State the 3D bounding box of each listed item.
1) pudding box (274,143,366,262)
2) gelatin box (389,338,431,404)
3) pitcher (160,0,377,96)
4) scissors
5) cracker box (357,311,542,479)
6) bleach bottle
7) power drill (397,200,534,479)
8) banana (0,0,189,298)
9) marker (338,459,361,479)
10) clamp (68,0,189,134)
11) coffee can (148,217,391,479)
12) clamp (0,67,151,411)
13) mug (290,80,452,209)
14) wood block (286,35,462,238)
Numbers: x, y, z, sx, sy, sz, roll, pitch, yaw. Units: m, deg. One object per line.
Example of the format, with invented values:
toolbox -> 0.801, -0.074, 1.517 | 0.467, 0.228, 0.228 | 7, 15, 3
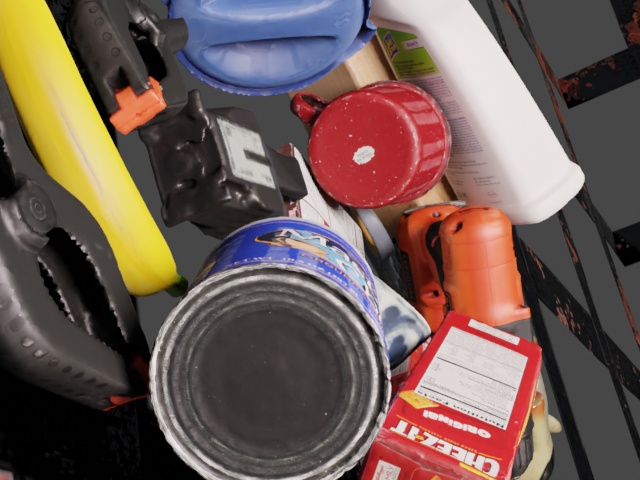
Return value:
pudding box -> -0.005, 0.001, 0.745 | 0.113, 0.039, 0.090 | 51, 23, -44
gelatin box -> 0.079, 0.112, 0.850 | 0.073, 0.030, 0.089 | 59, 21, -21
pitcher -> -0.060, -0.232, 0.749 | 0.149, 0.145, 0.243 | 61, 13, -53
scissors -> 0.057, 0.027, 0.866 | 0.201, 0.016, 0.096 | 59, -5, -23
cracker box -> 0.059, 0.149, 0.578 | 0.213, 0.072, 0.164 | -37, 145, -70
bleach bottle -> 0.097, -0.130, 0.789 | 0.068, 0.103, 0.250 | -40, 110, -23
power drill -> 0.104, 0.055, 0.754 | 0.188, 0.057, 0.184 | -121, -158, -76
banana -> -0.119, -0.047, 0.516 | 0.198, 0.037, 0.070 | 65, -6, -13
marker -> 0.010, 0.115, 0.688 | 0.020, 0.020, 0.121 | 33, 39, -57
clamp -> -0.111, -0.121, 0.576 | 0.120, 0.039, 0.171 | 43, 16, -29
coffee can -> -0.020, 0.049, 0.513 | 0.140, 0.103, 0.103 | -83, 148, -81
clamp -> -0.133, -0.006, 0.425 | 0.210, 0.036, 0.164 | 62, 20, -21
mug -> 0.030, -0.072, 0.755 | 0.117, 0.093, 0.081 | 34, 17, 10
wood block -> 0.044, -0.112, 0.872 | 0.090, 0.091, 0.206 | -39, 108, -34
